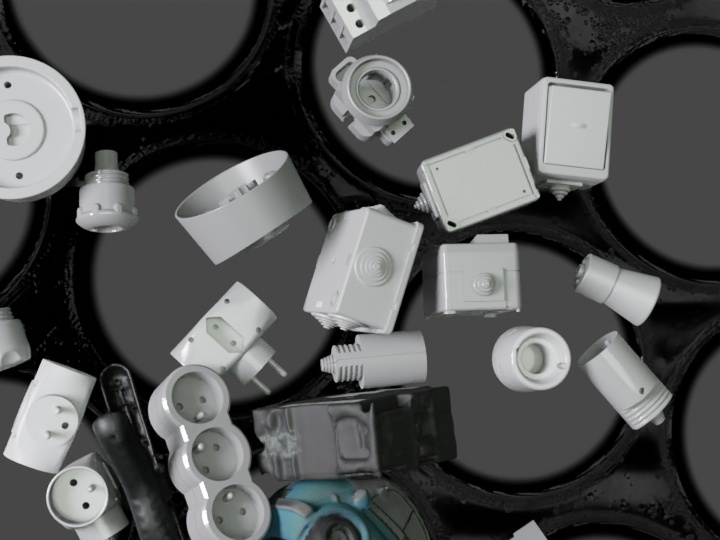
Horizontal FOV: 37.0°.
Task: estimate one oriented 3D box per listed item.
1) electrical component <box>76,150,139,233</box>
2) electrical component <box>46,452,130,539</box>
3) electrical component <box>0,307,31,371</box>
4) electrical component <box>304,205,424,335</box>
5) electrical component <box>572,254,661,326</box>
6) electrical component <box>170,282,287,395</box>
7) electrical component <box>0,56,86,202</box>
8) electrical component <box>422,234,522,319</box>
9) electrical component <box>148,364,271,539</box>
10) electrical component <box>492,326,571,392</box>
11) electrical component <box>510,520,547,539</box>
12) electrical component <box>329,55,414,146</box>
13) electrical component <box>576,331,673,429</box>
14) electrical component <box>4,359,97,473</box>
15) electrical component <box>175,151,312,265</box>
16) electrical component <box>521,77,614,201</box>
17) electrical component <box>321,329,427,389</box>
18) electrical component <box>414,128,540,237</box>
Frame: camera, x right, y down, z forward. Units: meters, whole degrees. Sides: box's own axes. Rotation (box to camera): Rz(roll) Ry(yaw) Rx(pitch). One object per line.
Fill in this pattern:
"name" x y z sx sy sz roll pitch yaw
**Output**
"electrical component" -0.197 -0.062 0.839 0.048 0.048 0.062 -2 79 -9
"electrical component" -0.197 0.180 0.800 0.043 0.077 0.079 -28 90 -10
"electrical component" -0.279 0.045 0.817 0.043 0.043 0.062 -19 87 -10
"electrical component" 0.000 0.000 0.836 0.048 0.100 0.099 20 82 -19
"electrical component" 0.211 0.014 0.896 0.065 0.044 0.044 24 82 -1
"electrical component" -0.093 0.064 0.843 0.079 0.043 0.077 43 81 -3
"electrical component" -0.262 -0.103 0.823 0.108 0.060 0.108 1 85 -8
"electrical component" 0.088 0.005 0.849 0.062 0.096 0.061 -1 85 -8
"electrical component" -0.117 0.145 0.797 0.052 0.074 0.138 -14 75 -32
"electrical component" 0.141 0.072 0.876 0.055 0.047 0.055 1 85 -9
"electrical component" 0.129 0.235 0.857 0.055 0.066 0.048 -33 56 -2
"electrical component" 0.011 -0.141 0.870 0.058 0.057 0.078 -42 92 -10
"electrical component" 0.222 0.095 0.888 0.043 0.043 0.081 -42 92 -10
"electrical component" -0.230 0.110 0.800 0.044 0.079 0.077 23 82 -16
"electrical component" -0.089 -0.050 0.829 0.099 0.099 0.064 -34 97 -10
"electrical component" 0.171 -0.106 0.889 0.062 0.061 0.096 5 84 -8
"electrical component" 0.009 0.072 0.858 0.081 0.043 0.043 -4 86 -9
"electrical component" 0.089 -0.067 0.877 0.096 0.061 0.061 -21 89 -2
